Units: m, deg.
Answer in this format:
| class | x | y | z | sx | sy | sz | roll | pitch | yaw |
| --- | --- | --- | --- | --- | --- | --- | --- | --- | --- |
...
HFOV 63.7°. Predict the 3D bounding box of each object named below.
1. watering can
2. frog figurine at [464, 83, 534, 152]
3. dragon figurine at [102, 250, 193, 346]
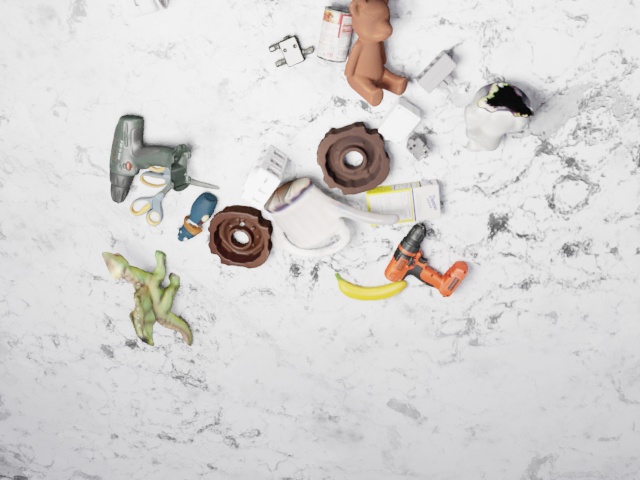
| class | x | y | z | sx | sy | sz | roll | pitch | yaw |
| --- | --- | --- | --- | --- | --- | --- | --- | --- | --- |
| watering can | 0.004 | -0.063 | 1.251 | 0.344 | 0.106 | 0.221 | -22 | 118 | 37 |
| frog figurine | 0.388 | -0.267 | 1.148 | 0.137 | 0.125 | 0.156 | -2 | 155 | -3 |
| dragon figurine | -0.448 | 0.186 | 1.368 | 0.122 | 0.247 | 0.404 | -20 | 113 | 10 |
